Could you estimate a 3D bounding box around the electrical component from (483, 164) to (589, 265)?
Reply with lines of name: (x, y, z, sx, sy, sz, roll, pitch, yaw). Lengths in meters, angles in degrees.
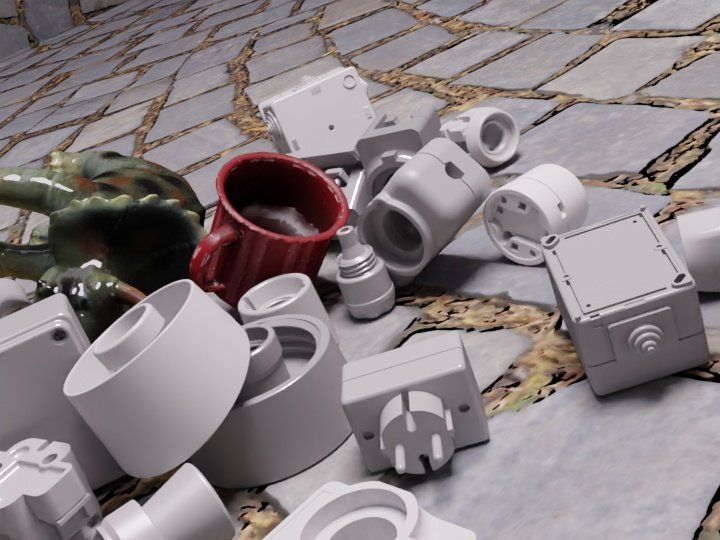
electrical component: (0.117, -0.038, 0.707, 0.055, 0.055, 0.047, 6, 32, 46)

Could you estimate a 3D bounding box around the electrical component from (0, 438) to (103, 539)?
electrical component: (-0.174, 0.131, 0.581, 0.078, 0.057, 0.058, 0, 31, 39)

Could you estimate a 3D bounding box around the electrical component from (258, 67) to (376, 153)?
electrical component: (-0.031, -0.126, 0.960, 0.100, 0.099, 0.048, -26, 12, -12)

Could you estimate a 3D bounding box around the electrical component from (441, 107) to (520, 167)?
electrical component: (0.098, -0.108, 0.882, 0.066, 0.048, 0.055, -32, 18, -23)

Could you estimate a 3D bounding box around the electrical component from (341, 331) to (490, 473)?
electrical component: (0.028, 0.076, 0.543, 0.066, 0.047, 0.076, -17, 24, 8)

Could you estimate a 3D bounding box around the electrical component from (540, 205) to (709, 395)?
electrical component: (0.139, 0.021, 0.561, 0.062, 0.061, 0.096, -18, 31, 6)

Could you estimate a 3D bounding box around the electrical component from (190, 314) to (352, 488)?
electrical component: (-0.058, 0.067, 0.618, 0.108, 0.060, 0.108, -18, 24, 8)

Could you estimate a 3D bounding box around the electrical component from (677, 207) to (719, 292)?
electrical component: (0.215, -0.009, 0.576, 0.077, 0.043, 0.079, -13, 25, 18)

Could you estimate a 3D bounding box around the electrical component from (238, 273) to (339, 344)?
electrical component: (-0.047, 0.034, 0.695, 0.055, 0.047, 0.055, -18, 24, 8)

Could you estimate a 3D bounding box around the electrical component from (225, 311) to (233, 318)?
electrical component: (-0.102, 0.055, 0.688, 0.047, 0.055, 0.055, -33, 26, -33)

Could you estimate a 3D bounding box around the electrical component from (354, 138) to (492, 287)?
electrical component: (0.037, -0.035, 0.720, 0.059, 0.054, 0.095, -44, -6, -41)

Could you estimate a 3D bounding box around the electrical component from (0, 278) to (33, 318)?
electrical component: (-0.291, 0.036, 0.898, 0.044, 0.044, 0.065, -32, 31, -23)

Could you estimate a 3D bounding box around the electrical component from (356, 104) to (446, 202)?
electrical component: (0.038, -0.067, 0.789, 0.050, 0.089, 0.055, -9, 27, 26)

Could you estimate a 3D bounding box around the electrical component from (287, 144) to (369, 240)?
electrical component: (-0.037, -0.056, 0.850, 0.121, 0.079, 0.063, -3, 58, 34)

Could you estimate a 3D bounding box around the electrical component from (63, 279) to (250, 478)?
electrical component: (-0.109, 0.055, 0.583, 0.099, 0.064, 0.099, -34, 20, 14)

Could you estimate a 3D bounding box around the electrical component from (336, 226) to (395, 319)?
electrical component: (0.000, 0.000, 0.711, 0.035, 0.061, 0.035, -18, 24, 8)

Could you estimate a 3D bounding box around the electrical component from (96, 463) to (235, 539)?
electrical component: (-0.097, 0.130, 0.536, 0.055, 0.045, 0.045, -32, 26, -22)

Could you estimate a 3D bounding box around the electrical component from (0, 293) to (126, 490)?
electrical component: (-0.200, 0.086, 0.634, 0.109, 0.108, 0.056, -25, 21, -9)

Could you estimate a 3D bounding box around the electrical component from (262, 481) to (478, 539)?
electrical component: (-0.026, 0.153, 0.409, 0.150, 0.061, 0.089, -37, 29, -32)
